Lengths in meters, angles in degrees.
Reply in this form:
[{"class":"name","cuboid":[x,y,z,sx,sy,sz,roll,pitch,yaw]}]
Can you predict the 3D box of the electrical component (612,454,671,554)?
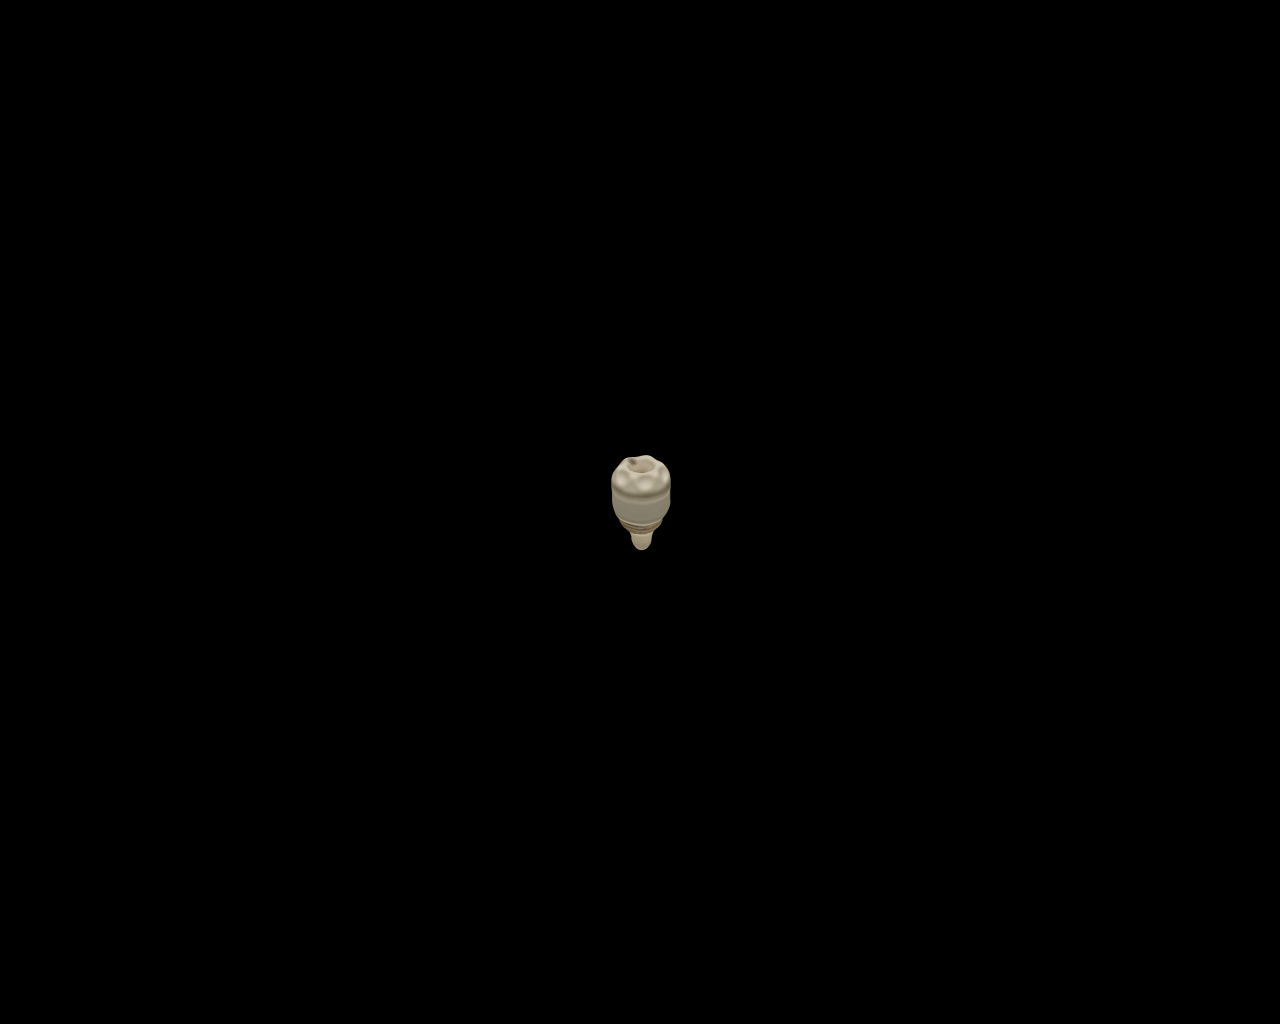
[{"class":"electrical component","cuboid":[0.001,-0.003,0.650,0.035,0.061,0.035,0,34,0]}]
